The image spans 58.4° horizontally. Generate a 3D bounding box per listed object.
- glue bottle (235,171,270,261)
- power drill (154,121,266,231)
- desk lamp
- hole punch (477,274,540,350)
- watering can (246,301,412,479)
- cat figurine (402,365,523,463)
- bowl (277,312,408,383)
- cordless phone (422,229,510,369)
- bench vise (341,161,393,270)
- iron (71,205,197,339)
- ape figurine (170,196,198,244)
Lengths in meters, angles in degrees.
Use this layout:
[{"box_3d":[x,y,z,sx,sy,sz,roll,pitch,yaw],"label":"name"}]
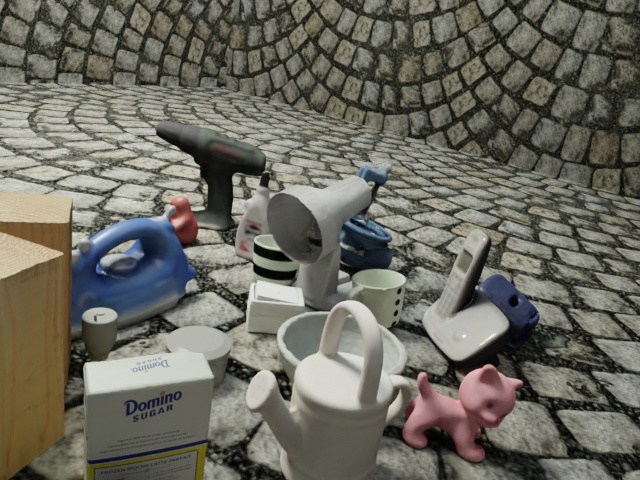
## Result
[{"box_3d":[-0.114,-0.045,1.072,0.078,0.173,0.037,15,21,15],"label":"glue bottle"},{"box_3d":[-0.232,-0.132,1.196,0.230,0.208,0.075,5,21,-12],"label":"power drill"},{"box_3d":[0.009,0.003,0.942,0.117,0.213,0.204,25,25,35],"label":"desk lamp"},{"box_3d":[0.313,0.117,0.959,0.100,0.091,0.109,23,24,31],"label":"hole punch"},{"box_3d":[0.016,0.155,0.570,0.100,0.194,0.173,27,26,38],"label":"watering can"},{"box_3d":[0.169,0.187,0.666,0.127,0.118,0.067,11,20,4],"label":"cat figurine"},{"box_3d":[0.023,0.161,0.729,0.167,0.075,0.167,9,20,-3],"label":"bowl"},{"box_3d":[0.232,0.087,0.866,0.094,0.185,0.147,2,22,-19],"label":"cordless phone"},{"box_3d":[0.054,-0.041,1.072,0.208,0.220,0.121,-3,24,-30],"label":"bench vise"},{"box_3d":[-0.291,0.038,0.814,0.118,0.141,0.259,19,22,23],"label":"iron"},{"box_3d":[-0.272,-0.042,1.106,0.076,0.092,0.078,8,20,-4],"label":"ape figurine"}]
